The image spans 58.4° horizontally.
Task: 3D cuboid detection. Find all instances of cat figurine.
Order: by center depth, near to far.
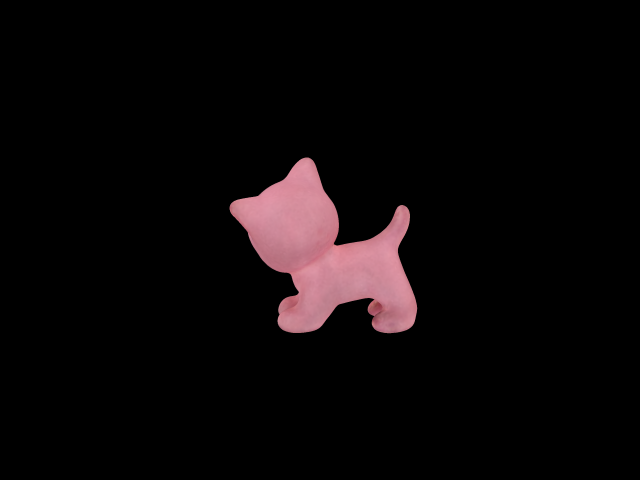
[{"bbox_3d":[0.004,0.001,0.400,0.128,0.118,0.067,0,7,-4],"label":"cat figurine"}]
